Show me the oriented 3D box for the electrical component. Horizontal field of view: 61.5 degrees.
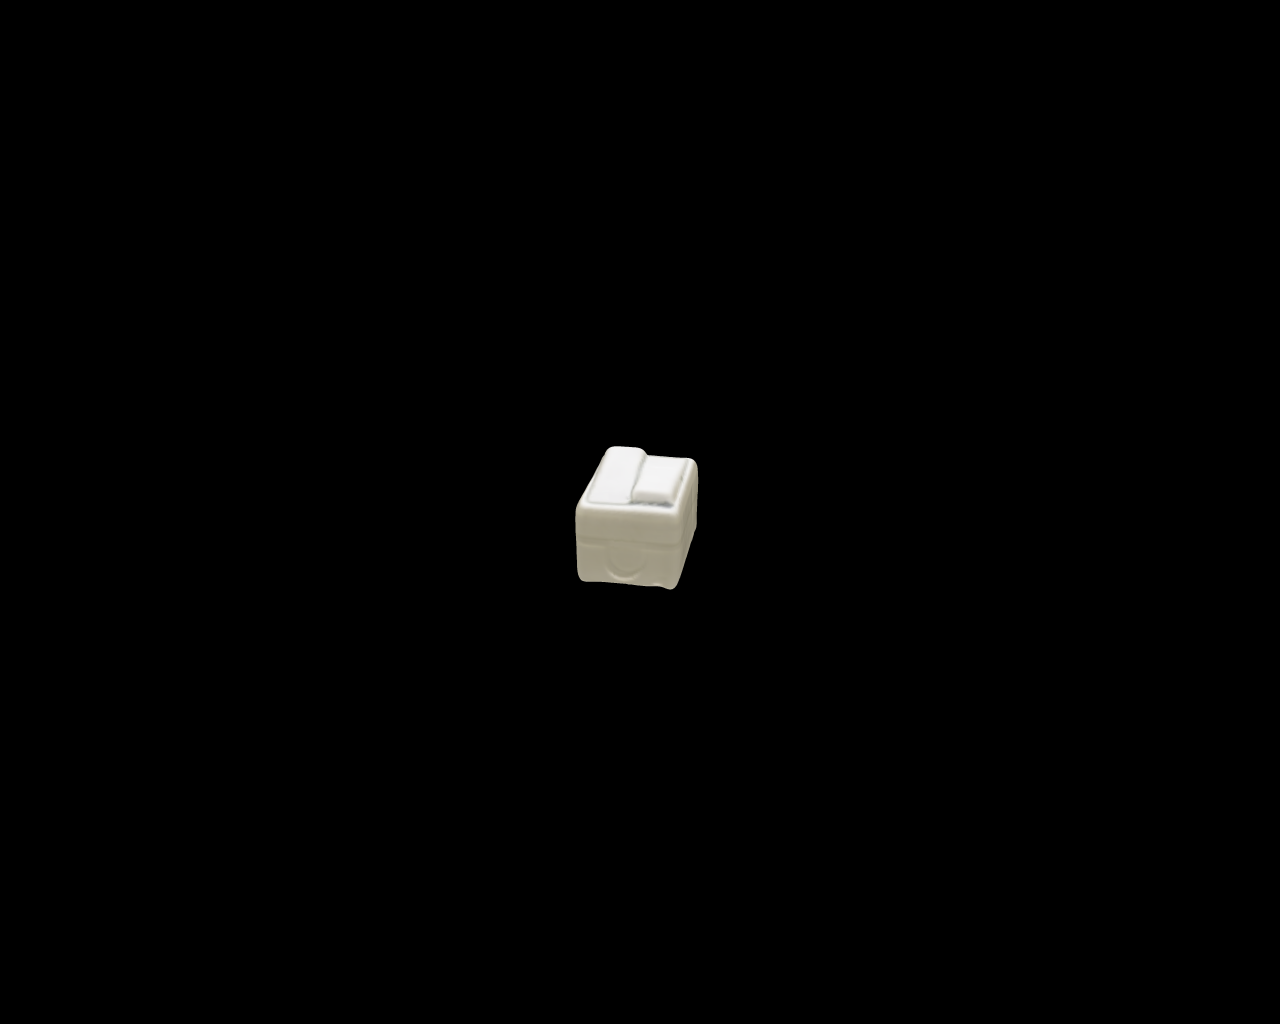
[{"bbox_3d":[0.001,-0.003,0.650,0.062,0.061,0.096,5,29,10],"label":"electrical component"}]
